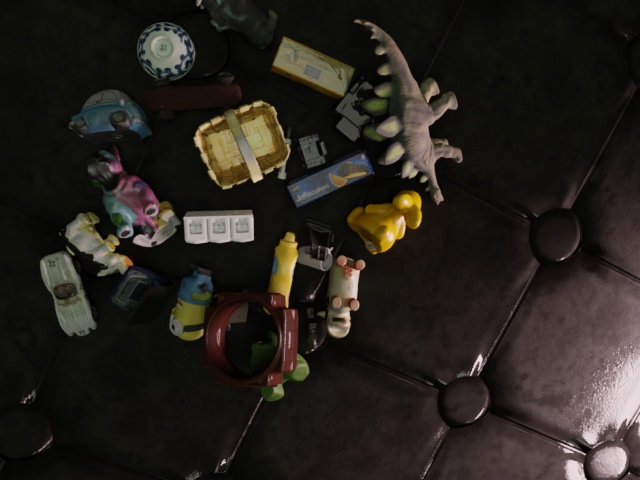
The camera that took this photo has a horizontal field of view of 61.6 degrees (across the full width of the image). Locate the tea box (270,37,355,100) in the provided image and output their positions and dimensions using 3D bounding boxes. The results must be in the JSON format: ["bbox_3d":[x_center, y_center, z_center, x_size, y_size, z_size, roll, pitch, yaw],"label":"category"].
[{"bbox_3d":[-0.019,-0.374,1.180,0.170,0.098,0.068,20,96,-10],"label":"tea box"}]

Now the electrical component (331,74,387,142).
[{"bbox_3d":[0.094,-0.293,1.233,0.115,0.058,0.134,36,93,-11],"label":"electrical component"}]

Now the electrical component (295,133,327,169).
[{"bbox_3d":[-0.019,-0.198,1.202,0.048,0.119,0.074,-19,106,-5],"label":"electrical component"}]

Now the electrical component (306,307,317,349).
[{"bbox_3d":[-0.020,0.213,1.308,0.021,0.063,0.094,-2,100,-9],"label":"electrical component"}]

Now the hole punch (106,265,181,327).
[{"bbox_3d":[-0.403,0.125,1.220,0.092,0.115,0.142,35,95,19],"label":"hole punch"}]

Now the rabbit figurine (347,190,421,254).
[{"bbox_3d":[0.170,-0.062,1.254,0.173,0.162,0.122,-37,92,-18],"label":"rabbit figurine"}]

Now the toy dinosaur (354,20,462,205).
[{"bbox_3d":[0.196,-0.271,1.182,0.198,0.105,0.470,-28,120,-11],"label":"toy dinosaur"}]

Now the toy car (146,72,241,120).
[{"bbox_3d":[-0.274,-0.314,1.176,0.202,0.053,0.089,-7,121,-6],"label":"toy car"}]

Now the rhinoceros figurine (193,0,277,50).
[{"bbox_3d":[-0.180,-0.488,1.152,0.190,0.073,0.112,32,105,-14],"label":"rhinoceros figurine"}]

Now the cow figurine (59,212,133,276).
[{"bbox_3d":[-0.501,0.026,1.200,0.098,0.068,0.167,-37,100,6],"label":"cow figurine"}]

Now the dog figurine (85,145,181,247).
[{"bbox_3d":[-0.421,-0.103,1.176,0.108,0.191,0.219,-40,69,3],"label":"dog figurine"}]

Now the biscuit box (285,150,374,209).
[{"bbox_3d":[0.020,-0.142,1.248,0.203,0.059,0.062,-25,103,-3],"label":"biscuit box"}]

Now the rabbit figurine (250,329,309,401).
[{"bbox_3d":[-0.097,0.300,1.281,0.159,0.170,0.121,38,92,28],"label":"rabbit figurine"}]

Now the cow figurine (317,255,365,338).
[{"bbox_3d":[0.047,0.137,1.287,0.085,0.127,0.194,7,85,-10],"label":"cow figurine"}]

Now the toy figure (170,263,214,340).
[{"bbox_3d":[-0.292,0.146,1.248,0.089,0.082,0.180,18,95,-11],"label":"toy figure"}]

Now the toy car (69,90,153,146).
[{"bbox_3d":[-0.444,-0.264,1.145,0.162,0.109,0.103,-4,79,4],"label":"toy car"}]

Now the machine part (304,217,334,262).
[{"bbox_3d":[-0.003,-0.004,1.235,0.084,0.139,0.039,27,119,-14],"label":"machine part"}]

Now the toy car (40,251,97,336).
[{"bbox_3d":[-0.567,0.124,1.215,0.073,0.056,0.201,-16,102,-5],"label":"toy car"}]

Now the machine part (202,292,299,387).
[{"bbox_3d":[-0.153,0.214,1.172,0.202,0.087,0.201,-1,81,21],"label":"machine part"}]

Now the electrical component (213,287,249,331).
[{"bbox_3d":[-0.215,0.164,1.283,0.078,0.045,0.102,-6,106,-36],"label":"electrical component"}]
